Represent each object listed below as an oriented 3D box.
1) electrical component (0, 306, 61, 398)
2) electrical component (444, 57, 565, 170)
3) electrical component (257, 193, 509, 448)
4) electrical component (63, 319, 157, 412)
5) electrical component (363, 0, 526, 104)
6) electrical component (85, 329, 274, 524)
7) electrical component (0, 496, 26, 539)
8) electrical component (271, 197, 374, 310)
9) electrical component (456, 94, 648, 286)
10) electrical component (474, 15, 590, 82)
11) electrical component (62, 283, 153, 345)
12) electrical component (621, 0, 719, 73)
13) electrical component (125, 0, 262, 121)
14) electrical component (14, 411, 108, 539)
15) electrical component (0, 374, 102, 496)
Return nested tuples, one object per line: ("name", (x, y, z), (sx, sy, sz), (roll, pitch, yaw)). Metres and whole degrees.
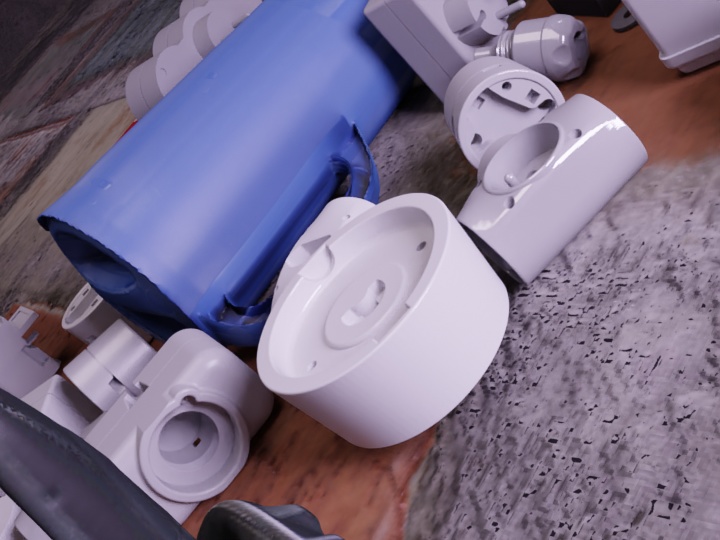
("electrical component", (-0.271, 0.070, 0.830), (0.081, 0.064, 0.042), (-54, 28, -15))
("electrical component", (0.072, -0.079, 0.545), (0.055, 0.055, 0.047), (-42, 22, 9))
("electrical component", (0.015, 0.027, 0.469), (0.108, 0.060, 0.108), (-35, 28, 22))
("electrical component", (-0.148, 0.063, 0.668), (0.047, 0.055, 0.055), (-47, 25, -10))
("electrical component", (0.061, -0.147, 0.624), (0.076, 0.083, 0.047), (-17, 38, 45))
("electrical component", (-0.093, 0.083, 0.557), (0.095, 0.054, 0.059), (-51, 26, -9))
("electrical component", (-0.248, 0.167, 0.644), (0.138, 0.074, 0.052), (-25, 33, 37))
("electrical component", (0.000, 0.000, 0.549), (0.079, 0.043, 0.077), (-18, 37, 43))
("electrical component", (0.078, -0.041, 0.489), (0.077, 0.044, 0.079), (-46, 26, 0))
("electrical component", (0.091, -0.118, 0.581), (0.061, 0.035, 0.035), (0, 50, 37))
("electrical component", (-0.173, 0.033, 0.755), (0.055, 0.047, 0.055), (-35, 28, 22))
("electrical component", (0.183, -0.158, 0.487), (0.109, 0.056, 0.108), (-19, 37, 43))
("electrical component", (-0.104, -0.159, 0.754), (0.074, 0.052, 0.138), (-18, 37, 42))
("electrical component", (-0.158, 0.119, 0.613), (0.077, 0.044, 0.079), (-52, 26, -11))
("electrical component", (-0.211, 0.123, 0.685), (0.083, 0.047, 0.075), (-33, 30, 25))
